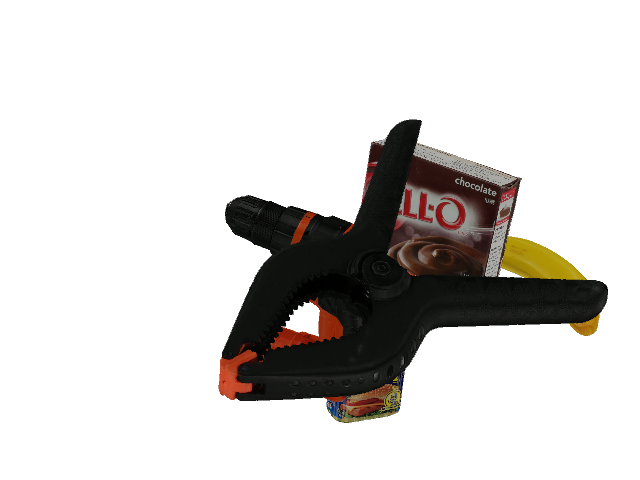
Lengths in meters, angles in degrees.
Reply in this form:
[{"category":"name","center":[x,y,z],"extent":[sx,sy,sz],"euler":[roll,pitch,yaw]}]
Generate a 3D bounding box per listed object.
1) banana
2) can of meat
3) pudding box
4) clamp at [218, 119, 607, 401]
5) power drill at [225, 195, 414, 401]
[{"category":"banana","center":[0.215,0.037,1.049],"extent":[0.069,0.037,0.198],"euler":[-33,36,-18]},{"category":"can of meat","center":[0.059,0.184,1.389],"extent":[0.102,0.084,0.057],"euler":[-5,25,-22]},{"category":"pudding box","center":[0.085,-0.019,0.793],"extent":[0.114,0.090,0.039],"euler":[21,28,26]},{"category":"clamp","center":[0.028,0.016,0.577],"extent":[0.209,0.165,0.036],"euler":[-24,-33,-23]},{"category":"power drill","center":[-0.013,0.055,1.009],"extent":[0.184,0.188,0.057],"euler":[23,42,14]}]
